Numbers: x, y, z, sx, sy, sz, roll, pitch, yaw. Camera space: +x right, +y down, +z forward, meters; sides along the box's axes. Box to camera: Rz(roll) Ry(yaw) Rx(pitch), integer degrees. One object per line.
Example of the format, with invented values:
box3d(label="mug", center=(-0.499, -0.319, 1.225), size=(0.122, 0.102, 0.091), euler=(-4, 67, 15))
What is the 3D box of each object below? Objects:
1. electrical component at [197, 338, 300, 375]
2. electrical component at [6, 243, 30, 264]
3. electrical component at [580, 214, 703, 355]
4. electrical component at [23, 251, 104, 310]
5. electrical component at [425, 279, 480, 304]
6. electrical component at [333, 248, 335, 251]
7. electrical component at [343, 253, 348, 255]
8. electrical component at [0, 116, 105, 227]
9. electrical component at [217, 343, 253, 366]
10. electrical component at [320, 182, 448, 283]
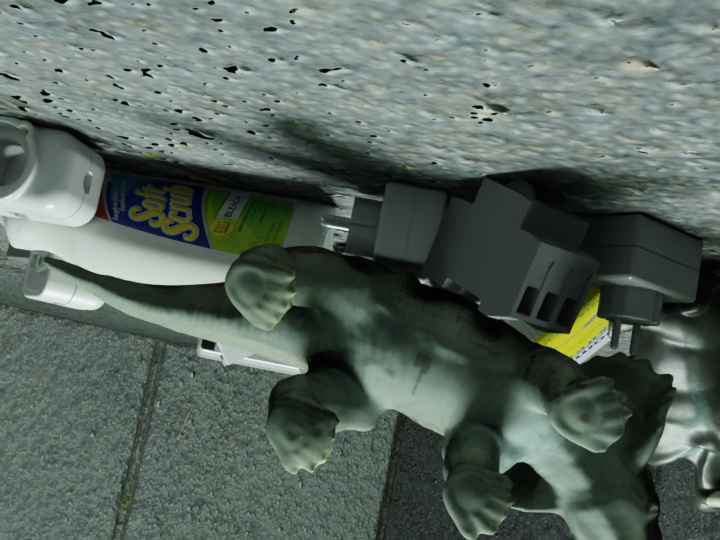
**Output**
box3d(label="electrical component", center=(-0.093, 0.038, 1.032), size=(0.109, 0.108, 0.056), euler=(12, 169, -7))
box3d(label="electrical component", center=(-0.263, -0.030, 0.952), size=(0.096, 0.061, 0.062), euler=(4, 169, 38))
box3d(label="electrical component", center=(0.164, 0.012, 0.648), size=(0.066, 0.076, 0.047), euler=(17, 169, -37))
box3d(label="electrical component", center=(-0.228, -0.018, 0.873), size=(0.059, 0.095, 0.054), euler=(17, 170, -36))
box3d(label="electrical component", center=(0.073, 0.003, 0.768), size=(0.078, 0.058, 0.057), euler=(10, 174, 5))
box3d(label="electrical component", center=(-0.054, -0.007, 0.860), size=(0.078, 0.058, 0.057), euler=(5, 167, 34))
box3d(label="electrical component", center=(0.000, 0.000, 0.894), size=(0.078, 0.040, 0.040), euler=(3, 169, 40))
box3d(label="electrical component", center=(-0.223, -0.065, 0.697), size=(0.095, 0.053, 0.059), euler=(9, 171, 11))
box3d(label="electrical component", center=(-0.109, 0.021, 0.916), size=(0.061, 0.061, 0.096), euler=(-24, 133, -9))
box3d(label="electrical component", center=(0.012, -0.026, 0.688), size=(0.076, 0.047, 0.083), euler=(11, 171, 1))
